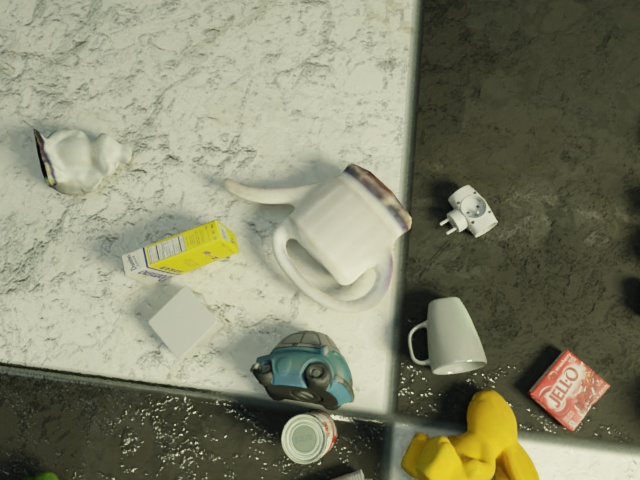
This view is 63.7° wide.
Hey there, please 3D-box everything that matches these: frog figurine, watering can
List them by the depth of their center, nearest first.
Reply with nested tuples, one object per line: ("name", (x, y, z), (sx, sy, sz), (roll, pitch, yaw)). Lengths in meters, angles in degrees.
("watering can", (0.003, -0.044, 0.866), (0.225, 0.351, 0.102), (-41, -19, -5))
("frog figurine", (-0.453, -0.158, 1.000), (0.160, 0.140, 0.120), (-15, -33, -32))
